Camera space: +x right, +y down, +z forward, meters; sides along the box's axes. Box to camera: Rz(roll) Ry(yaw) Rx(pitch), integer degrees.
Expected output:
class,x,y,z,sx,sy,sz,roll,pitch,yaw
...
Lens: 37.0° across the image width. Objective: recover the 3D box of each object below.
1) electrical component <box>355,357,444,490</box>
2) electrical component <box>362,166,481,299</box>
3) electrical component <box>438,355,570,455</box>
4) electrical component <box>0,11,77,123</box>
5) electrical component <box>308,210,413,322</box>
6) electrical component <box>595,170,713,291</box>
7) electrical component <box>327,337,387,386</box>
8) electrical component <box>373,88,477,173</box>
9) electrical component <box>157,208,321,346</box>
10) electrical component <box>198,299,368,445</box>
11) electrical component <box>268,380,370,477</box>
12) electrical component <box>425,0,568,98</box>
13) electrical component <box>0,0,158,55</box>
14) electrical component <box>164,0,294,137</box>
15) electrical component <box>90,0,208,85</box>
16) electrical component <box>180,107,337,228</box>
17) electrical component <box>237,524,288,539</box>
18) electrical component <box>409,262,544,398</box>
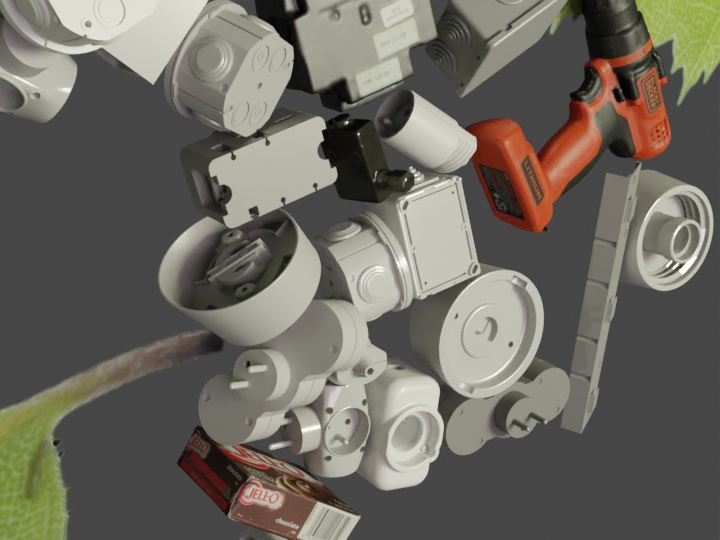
class,x,y,z,sx,sy,sz,roll,pitch,yaw
electrical component,0.028,0.126,0.869,0.054,0.059,0.095,-2,107,-33
electrical component,0.043,-0.034,0.830,0.062,0.061,0.096,-23,109,-27
electrical component,0.129,0.120,0.926,0.138,0.074,0.052,-16,114,-29
electrical component,-0.200,-0.127,0.623,0.077,0.079,0.044,29,58,-37
electrical component,0.000,0.000,0.797,0.051,0.080,0.080,-25,118,-20
electrical component,0.275,-0.033,0.982,0.108,0.060,0.108,-11,111,-30
electrical component,-0.014,0.062,0.807,0.043,0.081,0.043,-11,111,-31
electrical component,0.053,-0.101,0.821,0.081,0.043,0.043,27,89,-37
electrical component,-0.079,0.001,0.735,0.099,0.099,0.064,-51,132,-10
electrical component,-0.063,0.073,0.752,0.138,0.052,0.074,-41,161,21
electrical component,-0.036,0.121,0.833,0.079,0.044,0.077,-9,110,-33
electrical component,0.101,-0.185,0.794,0.100,0.099,0.048,-38,85,-17
electrical component,-0.151,-0.157,0.575,0.080,0.051,0.080,-4,96,-39
electrical component,-0.085,-0.129,0.696,0.080,0.051,0.080,-50,159,-27
electrical component,-0.127,-0.223,0.649,0.105,0.060,0.186,35,85,-36
electrical component,-0.071,-0.073,0.739,0.089,0.056,0.050,-26,118,-24
electrical component,-0.068,0.248,0.854,0.077,0.047,0.065,34,86,-37
electrical component,0.090,0.044,0.884,0.108,0.060,0.108,-11,111,-31
